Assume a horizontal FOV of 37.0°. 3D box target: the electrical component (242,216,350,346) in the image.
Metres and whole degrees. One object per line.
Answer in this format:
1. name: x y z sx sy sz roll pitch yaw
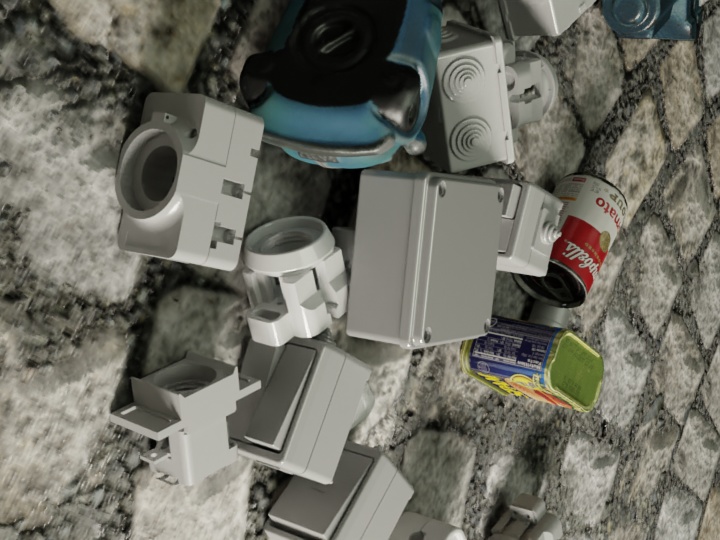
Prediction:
1. electrical component: -0.041 0.003 0.675 0.078 0.058 0.057 -38 128 -40

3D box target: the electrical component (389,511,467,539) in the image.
1. electrical component: 0.052 0.236 0.834 0.053 0.059 0.095 -49 132 -33

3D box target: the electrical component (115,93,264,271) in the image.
1. electrical component: -0.097 -0.050 0.599 0.056 0.050 0.089 13 87 -52

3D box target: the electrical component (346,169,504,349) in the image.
1. electrical component: 0.044 -0.009 0.701 0.109 0.056 0.108 -2 99 -59

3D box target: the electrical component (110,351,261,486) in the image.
1. electrical component: -0.100 0.088 0.631 0.081 0.042 0.063 -24 119 -45

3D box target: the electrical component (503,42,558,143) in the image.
1. electrical component: 0.118 -0.140 0.841 0.057 0.058 0.078 -24 116 -43

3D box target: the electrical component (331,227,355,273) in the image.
1. electrical component: 0.000 0.000 0.733 0.045 0.045 0.055 1 97 -51

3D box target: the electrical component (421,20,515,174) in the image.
1. electrical component: 0.064 -0.120 0.748 0.048 0.099 0.099 -15 113 -12

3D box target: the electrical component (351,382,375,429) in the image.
1. electrical component: -0.020 0.098 0.738 0.061 0.035 0.035 -33 122 -40

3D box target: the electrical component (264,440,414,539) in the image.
1. electrical component: -0.012 0.156 0.737 0.096 0.062 0.061 -59 136 -25

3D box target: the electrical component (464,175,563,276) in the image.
1. electrical component: 0.105 -0.035 0.815 0.061 0.096 0.061 22 81 -50

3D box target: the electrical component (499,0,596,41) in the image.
1. electrical component: 0.152 -0.244 0.867 0.100 0.048 0.099 -45 129 -35

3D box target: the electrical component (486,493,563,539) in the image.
1. electrical component: 0.143 0.247 0.952 0.057 0.058 0.078 -37 125 -44

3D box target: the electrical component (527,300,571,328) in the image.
1. electrical component: 0.172 0.034 0.961 0.035 0.035 0.061 40 65 -47

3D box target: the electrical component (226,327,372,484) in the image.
1. electrical component: -0.042 0.078 0.684 0.061 0.062 0.096 34 71 -48
